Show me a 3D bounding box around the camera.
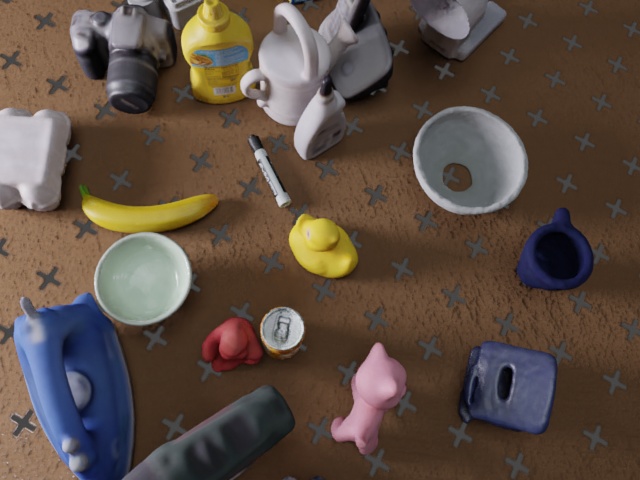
[{"bbox_3d":[-0.287,-0.261,0.828,0.143,0.101,0.137,1,72,-5],"label":"camera"}]

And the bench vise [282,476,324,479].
[{"bbox_3d":[0.043,0.335,0.606,0.207,0.219,0.121,15,72,0],"label":"bench vise"}]

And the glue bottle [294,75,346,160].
[{"bbox_3d":[0.004,-0.173,0.788,0.078,0.173,0.037,-32,78,-14],"label":"glue bottle"}]

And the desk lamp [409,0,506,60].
[{"bbox_3d":[0.213,-0.369,0.848,0.118,0.213,0.203,41,74,9],"label":"desk lamp"}]

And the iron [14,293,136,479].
[{"bbox_3d":[-0.288,0.185,0.665,0.119,0.141,0.258,-21,75,-11],"label":"iron"}]

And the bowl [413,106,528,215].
[{"bbox_3d":[0.210,-0.105,0.837,0.167,0.075,0.167,2,72,-5],"label":"bowl"}]

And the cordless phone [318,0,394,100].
[{"bbox_3d":[0.059,-0.307,0.829,0.094,0.185,0.147,-18,75,-10],"label":"cordless phone"}]

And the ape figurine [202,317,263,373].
[{"bbox_3d":[-0.109,0.132,0.724,0.078,0.092,0.076,21,72,2],"label":"ape figurine"}]

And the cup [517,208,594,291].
[{"bbox_3d":[0.315,0.020,0.796,0.091,0.095,0.118,13,72,-1],"label":"cup"}]

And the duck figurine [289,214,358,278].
[{"bbox_3d":[0.007,0.003,0.778,0.104,0.086,0.077,37,73,7],"label":"duck figurine"}]

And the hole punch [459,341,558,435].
[{"bbox_3d":[0.240,0.191,0.737,0.101,0.091,0.109,17,72,0],"label":"hole punch"}]

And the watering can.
[{"bbox_3d":[-0.030,-0.255,0.800,0.101,0.194,0.173,38,73,7],"label":"watering can"}]

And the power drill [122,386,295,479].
[{"bbox_3d":[-0.133,0.246,0.624,0.230,0.208,0.075,-33,78,-14],"label":"power drill"}]

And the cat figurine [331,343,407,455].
[{"bbox_3d":[0.067,0.197,0.705,0.067,0.118,0.128,22,72,2],"label":"cat figurine"}]

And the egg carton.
[{"bbox_3d":[-0.402,-0.111,0.786,0.107,0.069,0.150,1,72,-5],"label":"egg carton"}]
